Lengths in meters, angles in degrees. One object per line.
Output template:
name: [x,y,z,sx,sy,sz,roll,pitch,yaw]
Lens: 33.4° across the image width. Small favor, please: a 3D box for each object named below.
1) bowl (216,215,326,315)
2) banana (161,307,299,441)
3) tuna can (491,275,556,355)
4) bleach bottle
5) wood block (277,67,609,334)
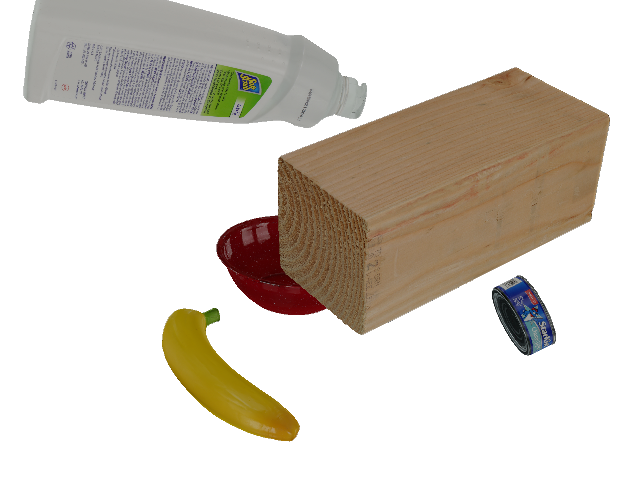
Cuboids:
bowl: [-0.028,0.031,1.105,0.162,0.055,0.162,3,27,-2]
banana: [-0.083,0.099,0.847,0.069,0.037,0.198,-9,29,-22]
tuna can: [0.225,0.084,1.188,0.033,0.086,0.086,-26,3,-6]
bleach bottle: [-0.090,-0.127,0.807,0.250,0.068,0.103,11,-33,-13]
wood block: [0.081,-0.032,0.703,0.205,0.090,0.091,-24,42,-30]
